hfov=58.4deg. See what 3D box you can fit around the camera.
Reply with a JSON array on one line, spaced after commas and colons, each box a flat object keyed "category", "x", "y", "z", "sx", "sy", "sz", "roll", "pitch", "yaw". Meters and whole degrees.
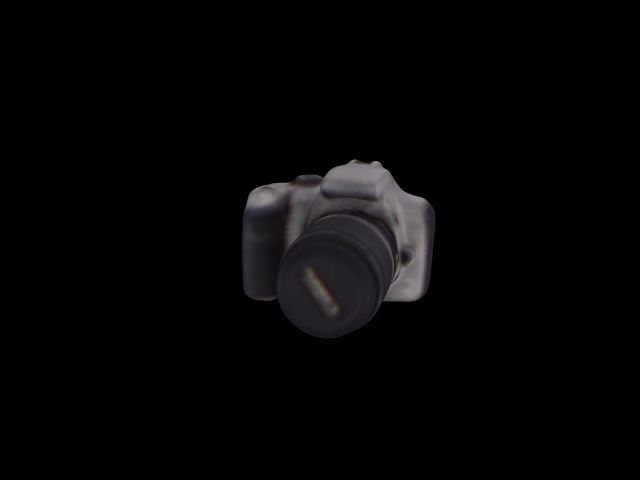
[{"category": "camera", "x": 0.004, "y": 0.001, "z": 0.400, "sx": 0.143, "sy": 0.101, "sz": 0.137, "roll": 5, "pitch": 19, "yaw": 15}]
